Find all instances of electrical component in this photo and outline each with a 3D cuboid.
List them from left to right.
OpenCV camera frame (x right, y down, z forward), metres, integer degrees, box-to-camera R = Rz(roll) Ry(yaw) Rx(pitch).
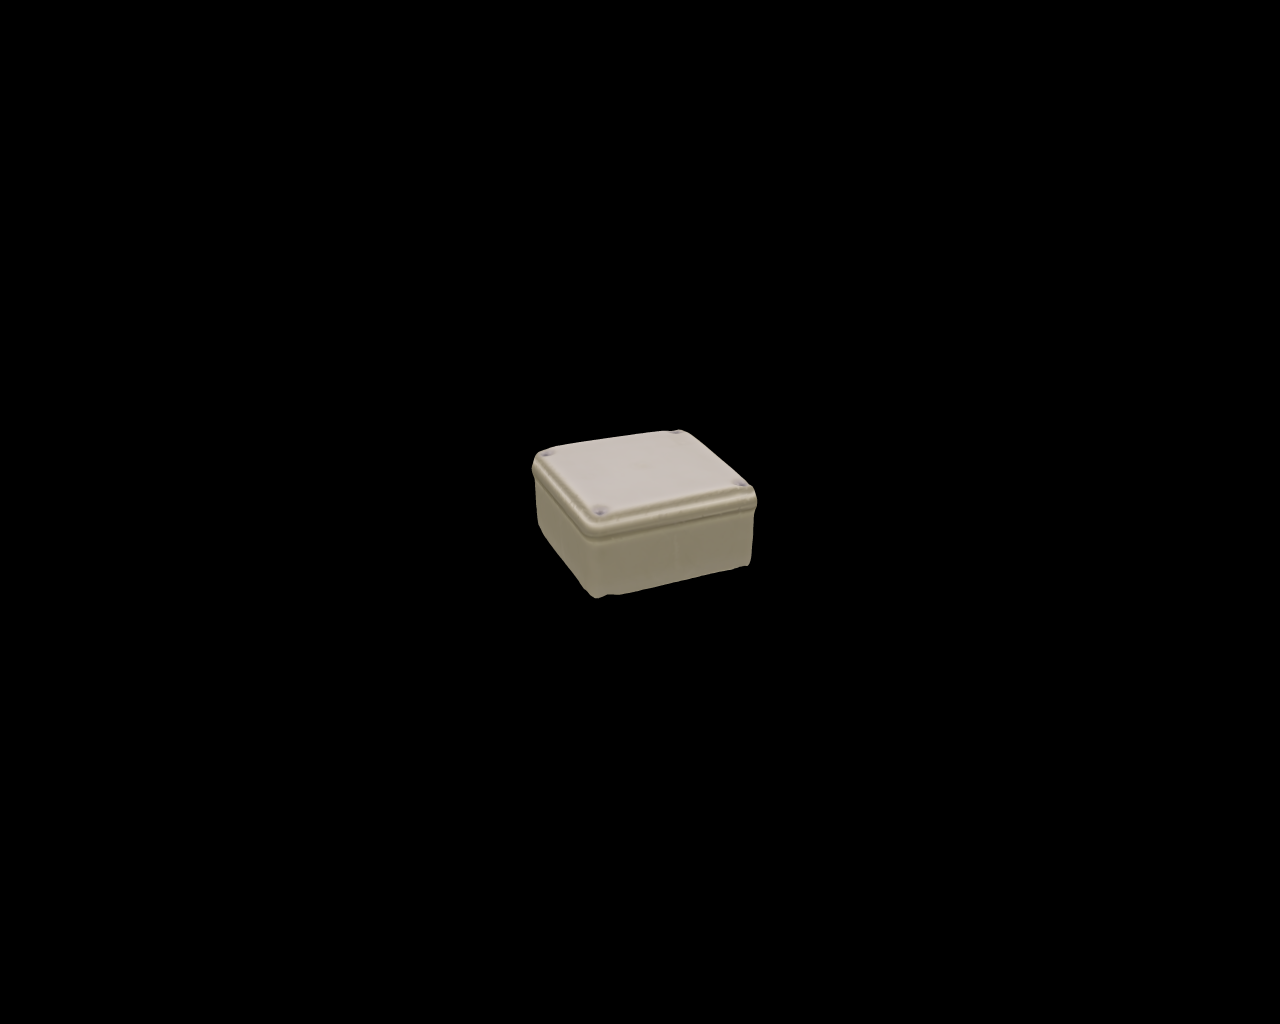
[{"bbox_3d":[0.001,-0.003,0.650,0.109,0.056,0.109,-10,28,-20],"label":"electrical component"}]
